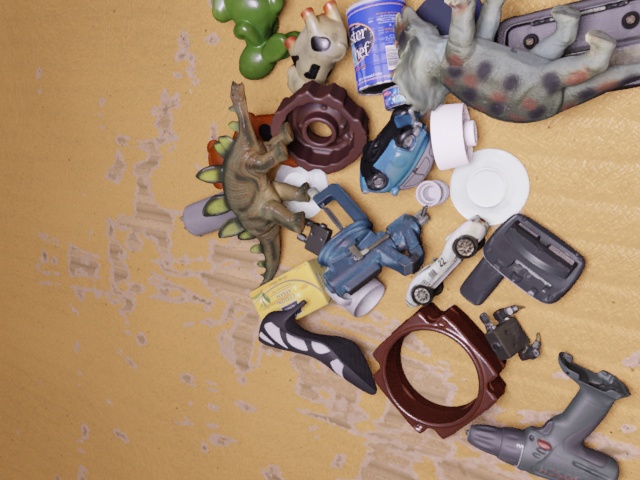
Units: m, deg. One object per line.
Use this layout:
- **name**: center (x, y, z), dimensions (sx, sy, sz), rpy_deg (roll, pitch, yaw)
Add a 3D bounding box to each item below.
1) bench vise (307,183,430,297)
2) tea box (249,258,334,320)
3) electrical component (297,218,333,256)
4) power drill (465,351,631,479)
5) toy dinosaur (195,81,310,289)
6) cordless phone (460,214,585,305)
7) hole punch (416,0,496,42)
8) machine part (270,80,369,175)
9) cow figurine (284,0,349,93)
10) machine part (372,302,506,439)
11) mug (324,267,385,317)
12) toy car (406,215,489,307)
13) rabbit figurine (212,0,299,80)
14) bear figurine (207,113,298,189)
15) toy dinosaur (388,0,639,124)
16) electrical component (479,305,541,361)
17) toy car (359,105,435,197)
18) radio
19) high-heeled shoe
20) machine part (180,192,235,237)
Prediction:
- **bench vise**: center (0.071, -0.022, 0.969), dimensions (0.223, 0.128, 0.241), rpy_deg (-41, 68, 6)
- **tea box**: center (-0.052, 0.113, 1.105), dimensions (0.170, 0.068, 0.098), rpy_deg (-31, 82, 29)
- **electrical component**: center (-0.002, -0.003, 1.084), dimensions (0.094, 0.021, 0.063), rpy_deg (29, 111, 24)
- **power drill**: center (0.375, 0.288, 0.858), dimensions (0.232, 0.086, 0.207), rpy_deg (22, 101, 13)
- **toy dinosaur**: center (-0.120, -0.073, 1.031), dimensions (0.199, 0.105, 0.470), rpy_deg (0, 126, 15)
- **cordless phone**: center (0.321, 0.064, 0.884), dimensions (0.147, 0.089, 0.184), rpy_deg (41, 126, 18)
- **hole punch**: center (0.208, -0.342, 0.873), dimensions (0.116, 0.092, 0.142), rpy_deg (-30, 86, 34)
- **machine part**: center (0.002, -0.204, 0.984), dimensions (0.179, 0.056, 0.179), rpy_deg (10, 136, 9)
- **cow figurine**: center (-0.007, -0.321, 0.976), dimensions (0.127, 0.085, 0.195), rpy_deg (65, 154, 3)
- **machine part**: center (0.209, 0.231, 0.960), dimensions (0.201, 0.087, 0.201), rpy_deg (49, 117, 13)
- **mug**: center (0.051, 0.088, 1.024), dimensions (0.107, 0.109, 0.080), rpy_deg (43, 130, 31)
- **toy car**: center (0.217, 0.041, 0.931), dimensions (0.056, 0.073, 0.201), rpy_deg (44, 117, 14)
- **rabbit figurine**: center (-0.114, -0.400, 1.056), dimensions (0.159, 0.121, 0.170), rpy_deg (13, 122, 21)
- **bear figurine**: center (-0.142, -0.178, 1.101), dimensions (0.196, 0.132, 0.120), rpy_deg (-25, 74, 51)
- **toy dinosaur**: center (0.266, -0.234, 0.758), dimensions (0.405, 0.131, 0.192), rpy_deg (27, 138, 14)
- **electrical component**: center (0.321, 0.156, 0.896), dimensions (0.045, 0.078, 0.102), rpy_deg (-41, 70, 53)
- **toy car**: center (0.139, -0.141, 0.910), dimensions (0.103, 0.109, 0.161), rpy_deg (22, 128, -21)
- **radio**: center (0.382, -0.278, 0.786), dimensions (0.230, 0.073, 0.131), rpy_deg (-3, 98, 30)
- **high-heeled shoe**: center (-0.014, 0.226, 1.030), dimensions (0.249, 0.086, 0.145), rpy_deg (50, 117, 13)
- **machine part**: center (-0.214, -0.063, 1.168), dimensions (0.243, 0.079, 0.079), rpy_deg (-16, 90, 30)
